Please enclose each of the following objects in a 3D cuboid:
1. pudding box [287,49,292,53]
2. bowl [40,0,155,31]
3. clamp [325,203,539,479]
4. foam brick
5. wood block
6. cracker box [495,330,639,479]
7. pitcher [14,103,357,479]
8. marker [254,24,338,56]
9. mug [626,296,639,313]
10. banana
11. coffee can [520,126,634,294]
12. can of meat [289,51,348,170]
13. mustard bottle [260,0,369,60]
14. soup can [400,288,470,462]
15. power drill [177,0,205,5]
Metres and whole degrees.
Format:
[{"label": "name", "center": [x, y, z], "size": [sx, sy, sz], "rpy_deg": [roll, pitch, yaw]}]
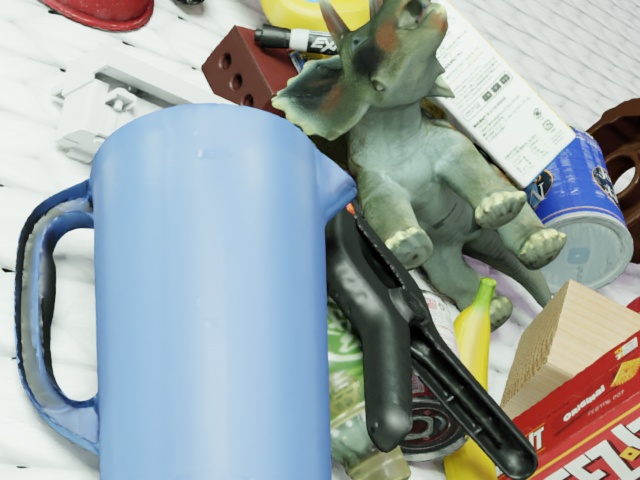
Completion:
[{"label": "pudding box", "center": [0.018, -0.201, 0.965], "size": [0.039, 0.113, 0.090], "rpy_deg": [44, 21, -56]}, {"label": "bowl", "center": [-0.183, -0.239, 0.824], "size": [0.162, 0.055, 0.162], "rpy_deg": [31, 34, -25]}, {"label": "clamp", "center": [0.041, 0.052, 0.641], "size": [0.164, 0.036, 0.210], "rpy_deg": [20, 34, -56]}, {"label": "foam brick", "center": [-0.050, -0.123, 0.855], "size": [0.051, 0.053, 0.078], "rpy_deg": [3, 51, -48]}, {"label": "wood block", "center": [0.257, 0.129, 0.831], "size": [0.206, 0.091, 0.090], "rpy_deg": [27, 50, 1]}, {"label": "cracker box", "center": [0.242, 0.186, 0.749], "size": [0.213, 0.164, 0.072], "rpy_deg": [39, 30, -13]}, {"label": "pitcher", "center": [-0.066, 0.062, 0.551], "size": [0.144, 0.149, 0.243], "rpy_deg": [23, 49, -38]}, {"label": "marker", "center": [0.009, -0.153, 0.834], "size": [0.121, 0.020, 0.020], "rpy_deg": [7, 39, -1]}, {"label": "mug", "center": [0.338, 0.095, 1.051], "size": [0.081, 0.093, 0.117], "rpy_deg": [19, 11, -30]}, {"label": "banana", "center": [0.105, 0.123, 0.753], "size": [0.037, 0.070, 0.197], "rpy_deg": [4, 53, -1]}, {"label": "coffee can", "center": [0.240, -0.031, 1.048], "size": [0.102, 0.103, 0.140], "rpy_deg": [30, 35, -25]}, {"label": "can of meat", "center": [0.014, -0.112, 0.917], "size": [0.101, 0.058, 0.084], "rpy_deg": [13, 43, -42]}, {"label": "mustard bottle", "center": [-0.007, -0.209, 0.892], "size": [0.096, 0.058, 0.192], "rpy_deg": [-11, 62, -35]}, {"label": "soup can", "center": [0.064, 0.091, 0.735], "size": [0.068, 0.069, 0.102], "rpy_deg": [28, 36, -28]}, {"label": "power drill", "center": [-0.089, -0.273, 0.972], "size": [0.187, 0.057, 0.184], "rpy_deg": [6, 53, -48]}]
